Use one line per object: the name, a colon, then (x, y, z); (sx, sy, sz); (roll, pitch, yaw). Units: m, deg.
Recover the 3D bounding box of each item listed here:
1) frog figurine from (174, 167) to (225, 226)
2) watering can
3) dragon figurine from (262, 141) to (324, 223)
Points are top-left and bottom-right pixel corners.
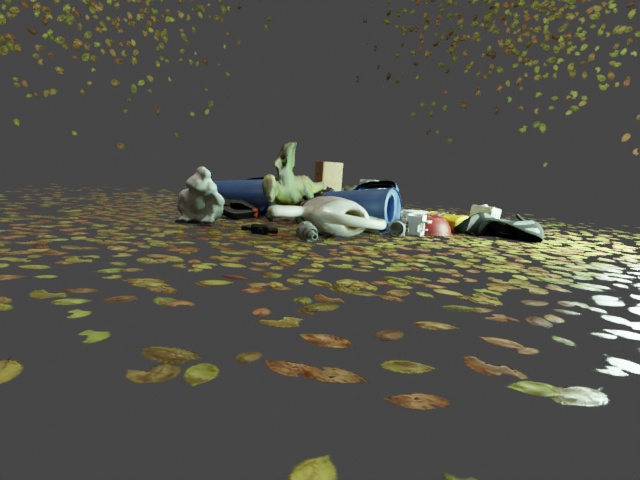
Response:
frog figurine: (-0.332, -0.124, 1.433); (0.137, 0.159, 0.123); (8, 6, 30)
watering can: (0.004, -0.069, 1.375); (0.347, 0.104, 0.225); (8, 5, -22)
dragon figurine: (-0.079, -0.199, 1.661); (0.122, 0.238, 0.418); (11, 31, 20)
